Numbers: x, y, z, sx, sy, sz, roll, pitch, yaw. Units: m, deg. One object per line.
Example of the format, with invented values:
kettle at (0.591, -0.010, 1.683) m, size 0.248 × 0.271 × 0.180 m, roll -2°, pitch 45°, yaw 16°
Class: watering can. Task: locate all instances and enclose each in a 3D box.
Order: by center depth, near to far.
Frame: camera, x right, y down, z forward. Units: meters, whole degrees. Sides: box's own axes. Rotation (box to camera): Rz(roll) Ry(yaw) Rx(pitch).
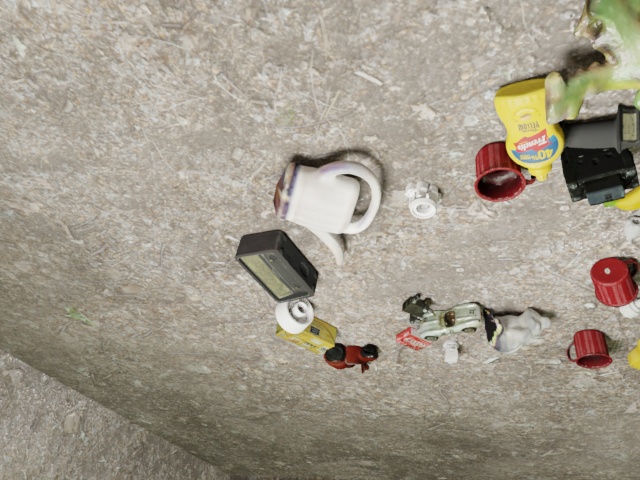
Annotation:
watering can at (0.003, -0.058, 1.144) m, size 0.224 × 0.106 × 0.339 m, roll 15°, pitch 141°, yaw -5°

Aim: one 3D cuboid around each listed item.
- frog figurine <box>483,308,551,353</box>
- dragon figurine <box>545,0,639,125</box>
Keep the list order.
frog figurine at (0.540, 0.247, 1.407) m, size 0.159 × 0.123 × 0.137 m, roll 2°, pitch 175°, yaw -4°
dragon figurine at (0.494, -0.313, 0.729) m, size 0.241 × 0.125 × 0.403 m, roll 30°, pitch 123°, yaw -14°
